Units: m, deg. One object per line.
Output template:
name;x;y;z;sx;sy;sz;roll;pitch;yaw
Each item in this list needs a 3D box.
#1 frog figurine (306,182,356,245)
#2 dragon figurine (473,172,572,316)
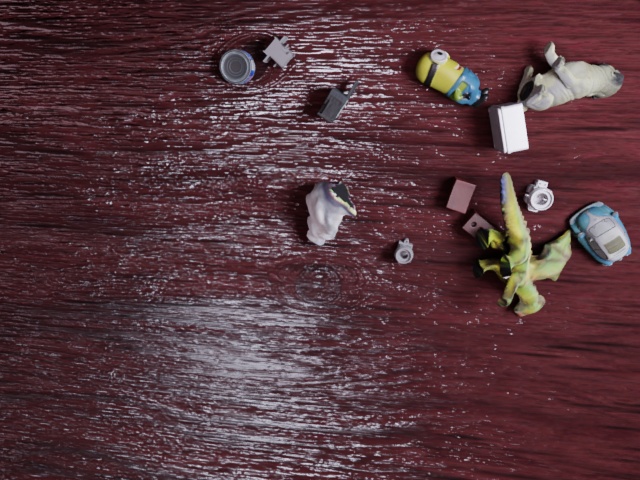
frog figurine;0.004;-0.067;1.328;0.157;0.122;0.139;-44;62;25
dragon figurine;0.517;0.024;1.271;0.243;0.124;0.403;-8;115;-22
